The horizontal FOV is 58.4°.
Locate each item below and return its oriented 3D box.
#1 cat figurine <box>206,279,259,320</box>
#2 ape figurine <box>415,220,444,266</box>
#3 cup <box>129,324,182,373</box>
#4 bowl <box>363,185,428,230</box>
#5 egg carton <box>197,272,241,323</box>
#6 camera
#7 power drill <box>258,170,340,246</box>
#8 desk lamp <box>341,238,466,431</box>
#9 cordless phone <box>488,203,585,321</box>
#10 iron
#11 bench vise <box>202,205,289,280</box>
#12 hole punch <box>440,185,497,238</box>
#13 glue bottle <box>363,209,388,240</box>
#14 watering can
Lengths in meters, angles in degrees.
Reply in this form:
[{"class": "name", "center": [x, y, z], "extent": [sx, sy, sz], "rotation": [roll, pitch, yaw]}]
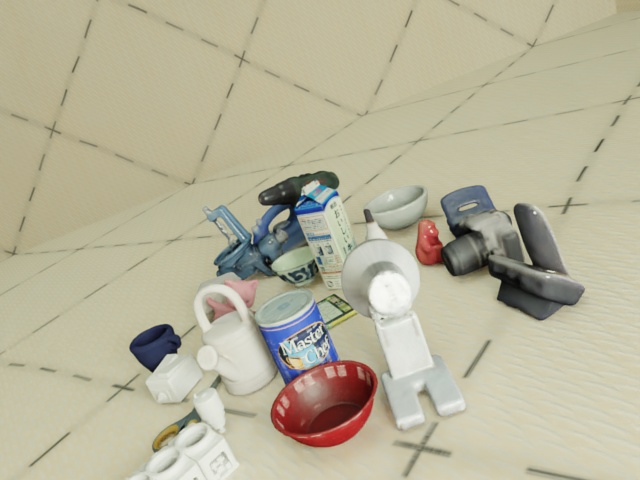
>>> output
[{"class": "cat figurine", "center": [-0.184, 0.132, 1.222], "extent": [0.127, 0.118, 0.067], "rotation": [-14, 21, 21]}, {"class": "ape figurine", "center": [0.227, 0.001, 1.175], "extent": [0.076, 0.092, 0.078], "rotation": [-11, 22, 27]}, {"class": "cup", "center": [-0.307, 0.227, 1.136], "extent": [0.117, 0.095, 0.092], "rotation": [-10, 23, 30]}, {"class": "bowl", "center": [0.196, -0.071, 1.423], "extent": [0.167, 0.075, 0.167], "rotation": [-19, 20, 7]}, {"class": "egg carton", "center": [-0.236, 0.135, 1.341], "extent": [0.107, 0.069, 0.150], "rotation": [-20, 20, 4]}, {"class": "camera", "center": [0.294, 0.003, 1.089], "extent": [0.137, 0.101, 0.143], "rotation": [-23, 20, -4]}, {"class": "power drill", "center": [-0.031, -0.071, 1.461], "extent": [0.230, 0.209, 0.075], "rotation": [-34, 23, -30]}, {"class": "desk lamp", "center": [0.111, 0.116, 0.814], "extent": [0.118, 0.214, 0.203], "rotation": [-21, 20, 2]}, {"class": "cordless phone", "center": [0.322, 0.017, 0.896], "extent": [0.094, 0.185, 0.147], "rotation": [-29, 21, -19]}, {"class": "iron", "center": [-0.107, -0.033, 1.539], "extent": [0.259, 0.142, 0.118], "rotation": [-36, 24, -34]}, {"class": "bench vise", "center": [-0.191, -0.006, 1.440], "extent": [0.207, 0.220, 0.121], "rotation": [-23, 20, -4]}, {"class": "hole punch", "center": [0.325, -0.059, 1.235], "extent": [0.108, 0.091, 0.101], "rotation": [-19, 20, 7]}, {"class": "glue bottle", "center": [0.117, 0.016, 1.130], "extent": [0.037, 0.173, 0.078], "rotation": [-28, 21, -16]}, {"class": "watering can", "center": [-0.153, 0.166, 0.986], "extent": [0.101, 0.194, 0.172], "rotation": [-22, 20, 0]}]
